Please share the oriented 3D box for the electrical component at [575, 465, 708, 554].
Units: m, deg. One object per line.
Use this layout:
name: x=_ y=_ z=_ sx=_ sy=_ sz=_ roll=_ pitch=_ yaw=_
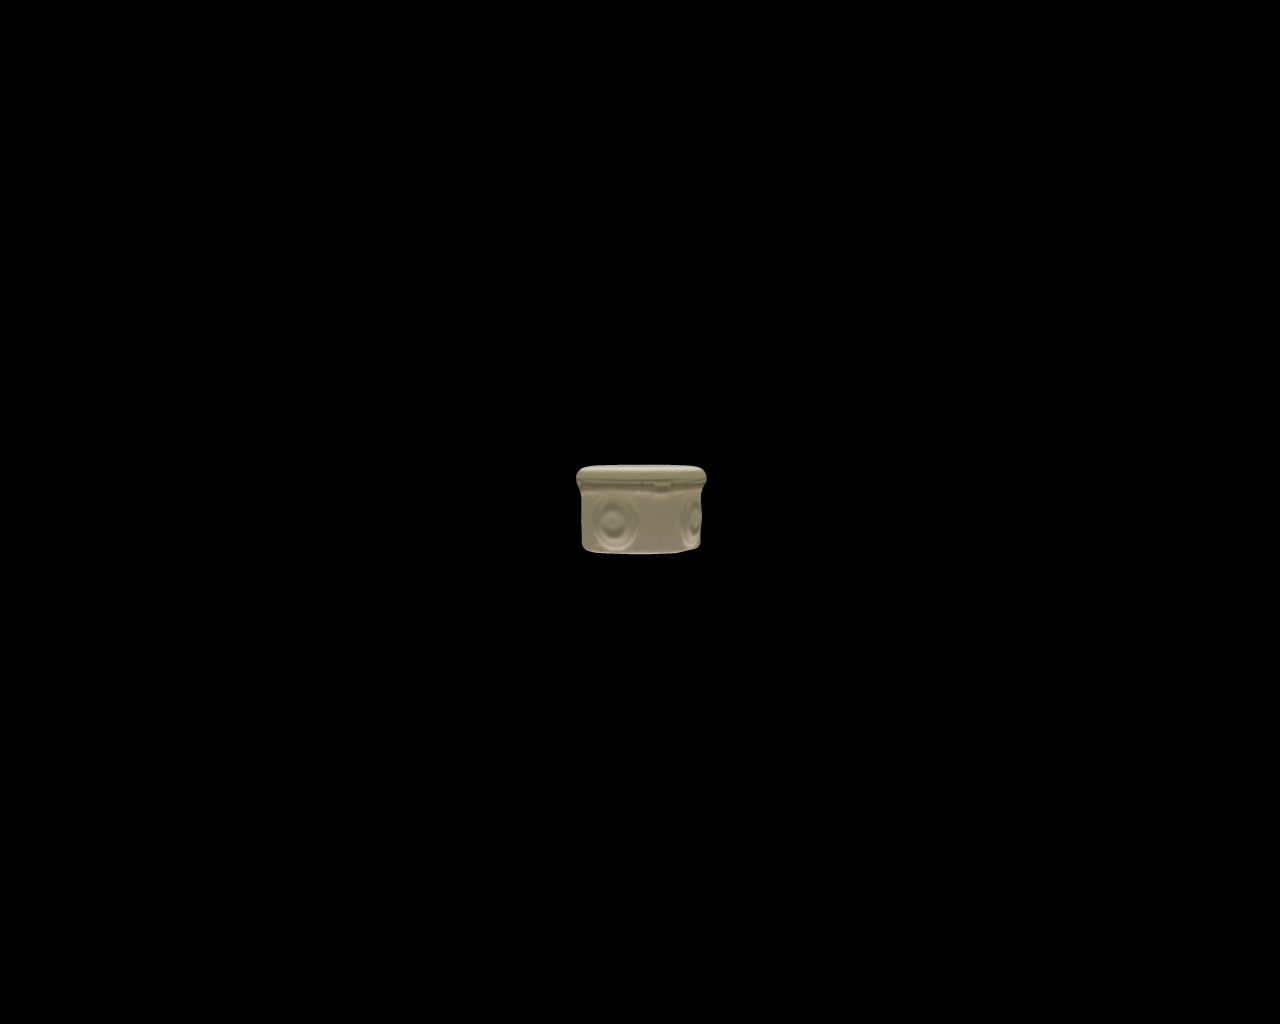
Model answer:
electrical component: x=0.001 y=-0.003 z=0.650 sx=0.080 sy=0.051 sz=0.080 roll=0 pitch=3 yaw=0
